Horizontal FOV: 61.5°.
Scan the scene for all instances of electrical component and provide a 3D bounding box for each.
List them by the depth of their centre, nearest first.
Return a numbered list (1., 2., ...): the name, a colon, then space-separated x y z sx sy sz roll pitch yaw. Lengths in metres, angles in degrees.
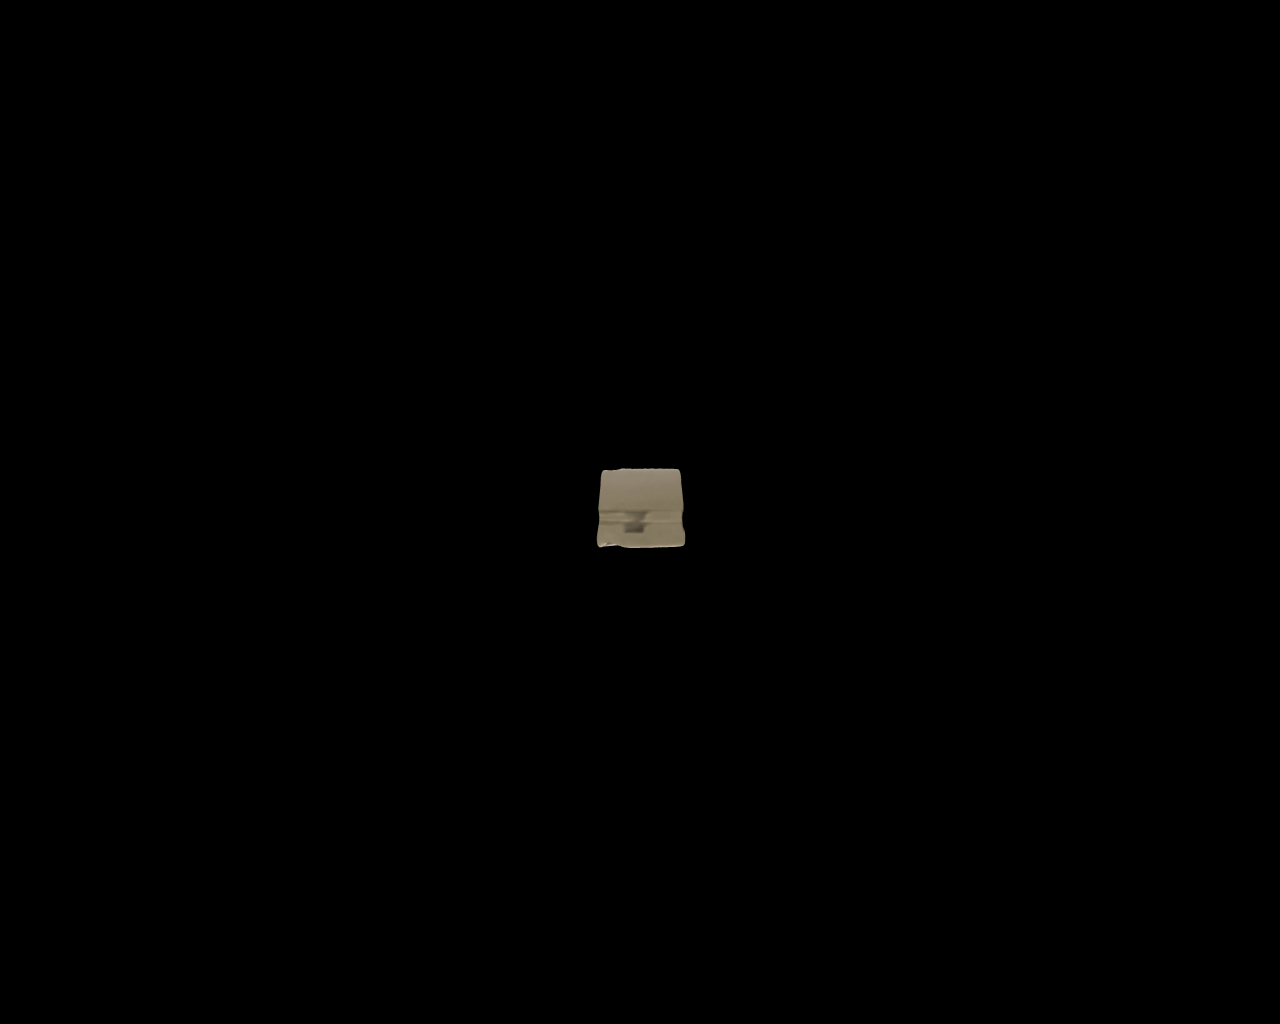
1. electrical component: 0.001 -0.003 0.650 0.055 0.047 0.055 0 0 0
